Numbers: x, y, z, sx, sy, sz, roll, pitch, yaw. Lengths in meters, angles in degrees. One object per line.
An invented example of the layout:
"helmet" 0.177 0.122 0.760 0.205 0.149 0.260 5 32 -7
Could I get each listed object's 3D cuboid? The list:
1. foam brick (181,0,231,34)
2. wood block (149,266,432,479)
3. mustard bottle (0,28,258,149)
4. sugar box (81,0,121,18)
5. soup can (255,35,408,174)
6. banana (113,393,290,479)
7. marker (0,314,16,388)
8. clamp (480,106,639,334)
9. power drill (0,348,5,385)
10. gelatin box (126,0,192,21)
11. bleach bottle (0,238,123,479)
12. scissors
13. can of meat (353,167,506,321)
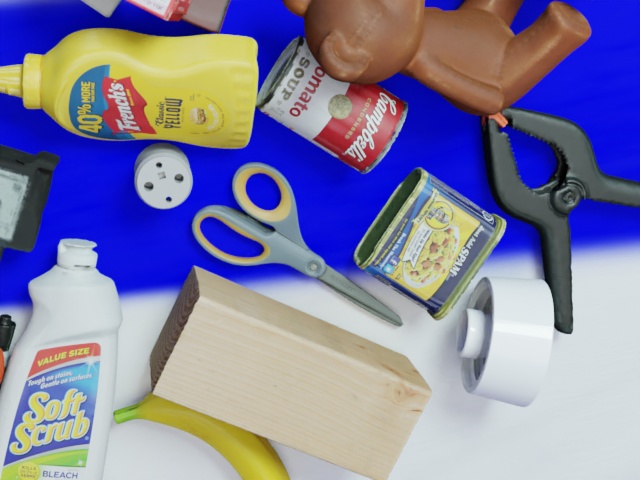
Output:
"foam brick" -0.089 -0.202 0.807 0.051 0.053 0.078 18 99 -13
"wood block" -0.027 0.109 0.876 0.206 0.090 0.091 24 99 -15
"mustard bottle" -0.145 -0.115 0.805 0.191 0.058 0.096 3 144 -8
"sugar box" -0.204 -0.252 0.780 0.176 0.048 0.093 34 96 -19
"soup can" 0.009 -0.106 0.839 0.102 0.068 0.068 31 97 -14
"banana" -0.079 0.181 0.915 0.197 0.037 0.070 40 110 -15
"marker" -0.269 0.118 0.874 0.020 0.020 0.121 12 102 -12
"clamp" 0.202 -0.029 0.906 0.210 0.036 0.164 38 95 -15
"power drill" -0.353 0.119 0.825 0.188 0.057 0.184 -40 114 17
"gelatin box" -0.134 -0.183 0.741 0.089 0.073 0.030 25 99 -5
"bleach bottle" -0.218 0.123 0.863 0.102 0.068 0.251 7 100 -11
"scissors" -0.006 0.001 0.890 0.201 0.016 0.096 18 101 -13
"can of meat" 0.089 0.002 0.885 0.084 0.057 0.102 32 96 -13
